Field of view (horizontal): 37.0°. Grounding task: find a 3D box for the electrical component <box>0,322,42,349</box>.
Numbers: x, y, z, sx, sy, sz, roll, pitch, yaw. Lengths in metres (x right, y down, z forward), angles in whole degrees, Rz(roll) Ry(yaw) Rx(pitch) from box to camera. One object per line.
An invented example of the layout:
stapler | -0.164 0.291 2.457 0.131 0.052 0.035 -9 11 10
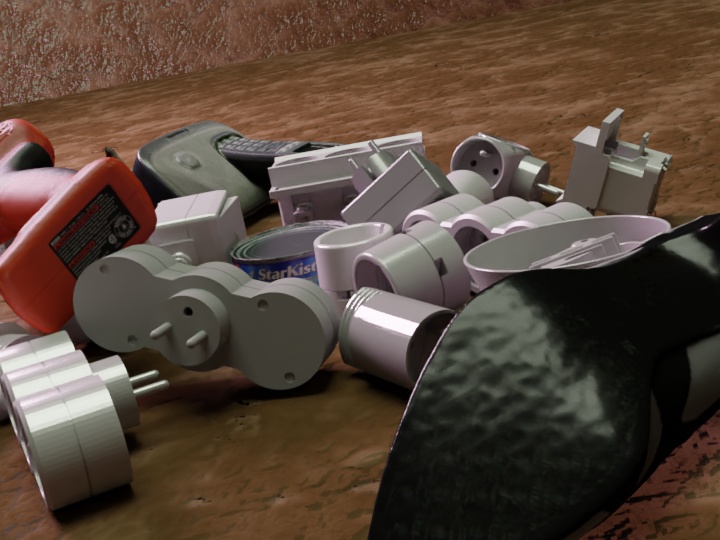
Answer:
electrical component | -0.218 0.052 0.642 0.081 0.043 0.043 0 20 32

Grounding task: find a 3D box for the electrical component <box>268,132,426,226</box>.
electrical component | -0.005 -0.066 0.862 0.121 0.063 0.078 -9 16 6

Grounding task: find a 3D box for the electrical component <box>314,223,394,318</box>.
electrical component | 0.000 0.000 0.666 0.055 0.047 0.055 -10 16 3

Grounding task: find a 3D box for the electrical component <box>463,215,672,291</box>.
electrical component | 0.109 0.003 0.533 0.099 0.064 0.099 -25 6 3

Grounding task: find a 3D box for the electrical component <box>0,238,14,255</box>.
electrical component | -0.238 -0.017 0.783 0.060 0.108 0.108 -22 19 -16

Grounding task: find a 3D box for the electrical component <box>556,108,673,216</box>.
electrical component | 0.173 -0.062 0.724 0.064 0.081 0.042 21 28 20

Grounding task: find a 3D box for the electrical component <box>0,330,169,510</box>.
electrical component | -0.132 0.064 0.529 0.074 0.052 0.138 -17 17 -21

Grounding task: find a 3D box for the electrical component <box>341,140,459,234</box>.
electrical component | 0.020 -0.055 0.731 0.066 0.076 0.047 -42 -26 14

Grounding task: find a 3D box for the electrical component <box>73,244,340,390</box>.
electrical component | -0.084 0.027 0.557 0.138 0.052 0.074 12 14 9

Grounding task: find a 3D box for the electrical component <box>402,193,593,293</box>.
electrical component | 0.097 -0.019 0.657 0.074 0.052 0.138 -23 20 -34

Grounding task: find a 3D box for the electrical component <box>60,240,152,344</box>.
electrical component | -0.168 0.008 0.696 0.051 0.080 0.080 -10 16 23

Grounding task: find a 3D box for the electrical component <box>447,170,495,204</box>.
electrical component | 0.065 -0.040 0.772 0.044 0.044 0.065 -1 23 30

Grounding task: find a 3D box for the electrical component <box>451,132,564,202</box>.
electrical component | 0.119 -0.072 0.821 0.079 0.044 0.077 24 13 24

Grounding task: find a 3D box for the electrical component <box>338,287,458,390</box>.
electrical component | 0.017 0.034 0.546 0.043 0.043 0.081 -21 19 -29

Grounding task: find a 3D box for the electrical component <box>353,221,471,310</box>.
electrical component | 0.028 0.005 0.620 0.047 0.055 0.055 -24 20 -27

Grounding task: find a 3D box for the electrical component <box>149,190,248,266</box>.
electrical component | -0.114 -0.015 0.768 0.061 0.061 0.096 -11 16 2
